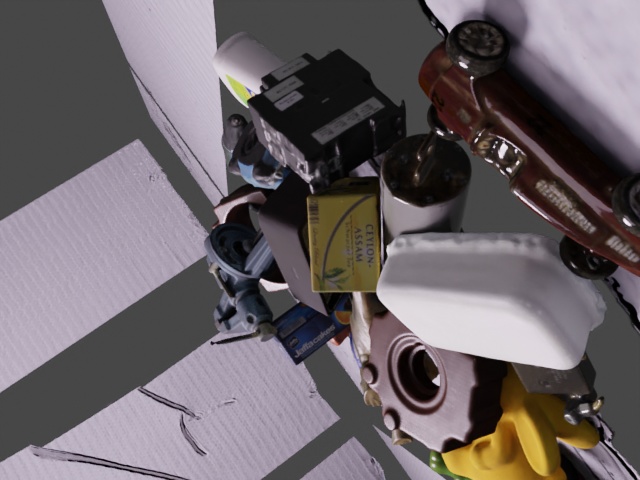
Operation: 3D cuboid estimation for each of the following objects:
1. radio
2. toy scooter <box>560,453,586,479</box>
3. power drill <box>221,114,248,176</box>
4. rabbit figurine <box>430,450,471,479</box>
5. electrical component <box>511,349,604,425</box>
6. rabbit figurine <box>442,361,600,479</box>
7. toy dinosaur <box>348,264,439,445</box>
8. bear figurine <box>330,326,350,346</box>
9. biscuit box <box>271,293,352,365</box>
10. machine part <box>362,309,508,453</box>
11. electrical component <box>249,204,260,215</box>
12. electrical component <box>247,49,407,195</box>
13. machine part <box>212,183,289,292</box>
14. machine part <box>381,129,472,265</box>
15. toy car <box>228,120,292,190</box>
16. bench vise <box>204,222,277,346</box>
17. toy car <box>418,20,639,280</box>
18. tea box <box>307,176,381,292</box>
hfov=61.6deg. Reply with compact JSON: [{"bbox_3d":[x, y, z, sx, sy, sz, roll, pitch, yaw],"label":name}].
[{"bbox_3d":[-0.002,-0.002,0.781,0.073,0.131,0.229,23,153,25],"label":"radio"},{"bbox_3d":[0.323,0.343,0.653,0.184,0.075,0.135,37,161,43],"label":"toy scooter"},{"bbox_3d":[-0.125,-0.130,1.058,0.207,0.086,0.232,51,168,-5],"label":"power drill"},{"bbox_3d":[0.237,0.311,0.771,0.159,0.121,0.170,39,164,32],"label":"rabbit figurine"},{"bbox_3d":[0.210,0.114,0.482,0.078,0.045,0.102,-10,117,40],"label":"electrical component"},{"bbox_3d":[0.212,0.201,0.603,0.162,0.122,0.173,23,128,63],"label":"rabbit figurine"},{"bbox_3d":[0.094,0.143,0.782,0.199,0.105,0.470,-105,-3,-51],"label":"toy dinosaur"},{"bbox_3d":[0.017,0.104,1.045,0.196,0.132,0.120,17,136,62],"label":"bear figurine"},{"bbox_3d":[0.014,0.119,0.899,0.059,0.203,0.062,34,156,57],"label":"biscuit box"},{"bbox_3d":[0.123,0.144,0.601,0.180,0.056,0.179,8,101,52],"label":"machine part"},{"bbox_3d":[-0.127,-0.083,1.191,0.075,0.048,0.119,51,-176,18],"label":"electrical component"},{"bbox_3d":[0.000,-0.121,0.518,0.134,0.115,0.058,50,163,32],"label":"electrical component"},{"bbox_3d":[-0.081,-0.013,0.980,0.201,0.087,0.201,-17,111,39],"label":"machine part"},{"bbox_3d":[0.097,-0.020,0.514,0.079,0.079,0.243,48,166,28],"label":"machine part"},{"bbox_3d":[-0.060,-0.122,0.799,0.103,0.109,0.162,27,-179,-35],"label":"toy car"},{"bbox_3d":[-0.107,0.037,0.861,0.129,0.240,0.224,12,-141,-35],"label":"bench vise"},{"bbox_3d":[0.136,-0.051,0.344,0.202,0.053,0.089,52,165,17],"label":"toy car"},{"bbox_3d":[0.032,-0.013,0.578,0.170,0.068,0.098,-66,-27,-75],"label":"tea box"}]
